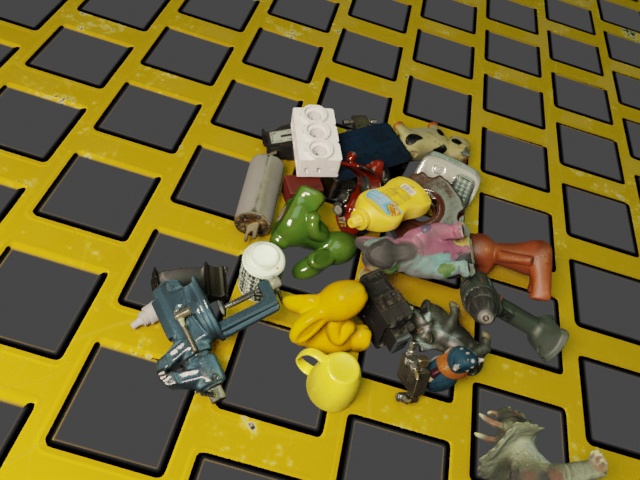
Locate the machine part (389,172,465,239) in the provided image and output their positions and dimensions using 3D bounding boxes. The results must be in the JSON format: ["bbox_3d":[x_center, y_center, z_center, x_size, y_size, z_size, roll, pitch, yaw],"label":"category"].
[{"bbox_3d":[0.219,-0.059,1.147,0.179,0.056,0.179,-3,69,8],"label":"machine part"}]

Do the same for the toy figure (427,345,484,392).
[{"bbox_3d":[0.222,0.219,0.924,0.058,0.154,0.064,43,57,14],"label":"toy figure"}]

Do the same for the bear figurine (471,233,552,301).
[{"bbox_3d":[0.381,0.052,1.128,0.196,0.120,0.131,1,95,16],"label":"bear figurine"}]

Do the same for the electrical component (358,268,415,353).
[{"bbox_3d":[0.116,0.135,0.980,0.058,0.114,0.134,-22,60,-18],"label":"electrical component"}]

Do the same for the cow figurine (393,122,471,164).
[{"bbox_3d":[0.279,-0.225,1.306,0.195,0.085,0.127,-2,49,-19],"label":"cow figurine"}]

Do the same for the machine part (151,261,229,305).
[{"bbox_3d":[-0.236,0.080,0.979,0.139,0.039,0.084,2,60,-15],"label":"machine part"}]

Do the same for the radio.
[{"bbox_3d":[0.088,-0.183,1.233,0.229,0.073,0.131,-20,63,-24],"label":"radio"}]

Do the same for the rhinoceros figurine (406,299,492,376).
[{"bbox_3d":[0.228,0.177,1.014,0.190,0.073,0.112,37,65,11],"label":"rhinoceros figurine"}]

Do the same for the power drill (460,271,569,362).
[{"bbox_3d":[0.356,0.146,1.014,0.207,0.086,0.232,25,15,-4],"label":"power drill"}]

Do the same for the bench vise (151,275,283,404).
[{"bbox_3d":[-0.162,0.140,0.887,0.241,0.128,0.224,-26,60,-12],"label":"bench vise"}]

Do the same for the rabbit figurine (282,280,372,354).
[{"bbox_3d":[0.017,0.121,0.932,0.162,0.173,0.122,0,59,-20],"label":"rabbit figurine"}]

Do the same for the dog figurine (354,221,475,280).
[{"bbox_3d":[0.180,0.028,1.041,0.219,0.191,0.108,-6,85,21],"label":"dog figurine"}]

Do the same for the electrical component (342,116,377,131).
[{"bbox_3d":[0.104,-0.282,1.339,0.094,0.021,0.063,-6,57,-20],"label":"electrical component"}]

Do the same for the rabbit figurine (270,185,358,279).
[{"bbox_3d":[-0.002,-0.003,1.056,0.170,0.121,0.159,30,55,-12],"label":"rabbit figurine"}]

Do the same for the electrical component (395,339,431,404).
[{"bbox_3d":[0.159,0.235,0.937,0.045,0.102,0.078,-2,33,-25],"label":"electrical component"}]

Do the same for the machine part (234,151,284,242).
[{"bbox_3d":[-0.124,-0.095,1.110,0.079,0.079,0.243,12,53,-6],"label":"machine part"}]

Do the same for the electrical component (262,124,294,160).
[{"bbox_3d":[-0.070,-0.224,1.221,0.119,0.047,0.075,-13,57,-10],"label":"electrical component"}]

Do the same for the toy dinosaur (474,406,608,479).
[{"bbox_3d":[0.345,0.444,0.825,0.192,0.131,0.405,2,58,1],"label":"toy dinosaur"}]

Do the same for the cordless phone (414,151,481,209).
[{"bbox_3d":[0.270,-0.099,1.217,0.147,0.088,0.184,26,59,4],"label":"cordless phone"}]

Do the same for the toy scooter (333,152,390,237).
[{"bbox_3d":[0.076,-0.105,1.111,0.075,0.135,0.184,14,71,39],"label":"toy scooter"}]
